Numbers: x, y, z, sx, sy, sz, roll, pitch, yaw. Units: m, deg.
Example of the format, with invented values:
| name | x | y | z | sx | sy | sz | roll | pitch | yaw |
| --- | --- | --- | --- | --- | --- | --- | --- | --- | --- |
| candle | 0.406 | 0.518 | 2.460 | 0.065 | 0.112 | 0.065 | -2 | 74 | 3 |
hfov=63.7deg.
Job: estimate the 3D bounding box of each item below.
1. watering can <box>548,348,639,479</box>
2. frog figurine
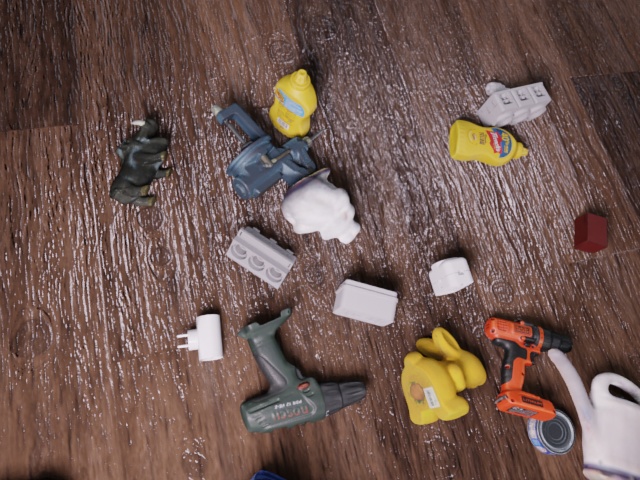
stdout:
| name | x | y | z | sx | sy | sz | roll | pitch | yaw |
| --- | --- | --- | --- | --- | --- | --- | --- | --- | --- |
| watering can | 0.546 | 0.359 | 0.989 | 0.345 | 0.103 | 0.229 | 28 | 62 | -20 |
| frog figurine | 0.003 | -0.053 | 1.055 | 0.136 | 0.123 | 0.160 | -33 | 87 | 12 |
